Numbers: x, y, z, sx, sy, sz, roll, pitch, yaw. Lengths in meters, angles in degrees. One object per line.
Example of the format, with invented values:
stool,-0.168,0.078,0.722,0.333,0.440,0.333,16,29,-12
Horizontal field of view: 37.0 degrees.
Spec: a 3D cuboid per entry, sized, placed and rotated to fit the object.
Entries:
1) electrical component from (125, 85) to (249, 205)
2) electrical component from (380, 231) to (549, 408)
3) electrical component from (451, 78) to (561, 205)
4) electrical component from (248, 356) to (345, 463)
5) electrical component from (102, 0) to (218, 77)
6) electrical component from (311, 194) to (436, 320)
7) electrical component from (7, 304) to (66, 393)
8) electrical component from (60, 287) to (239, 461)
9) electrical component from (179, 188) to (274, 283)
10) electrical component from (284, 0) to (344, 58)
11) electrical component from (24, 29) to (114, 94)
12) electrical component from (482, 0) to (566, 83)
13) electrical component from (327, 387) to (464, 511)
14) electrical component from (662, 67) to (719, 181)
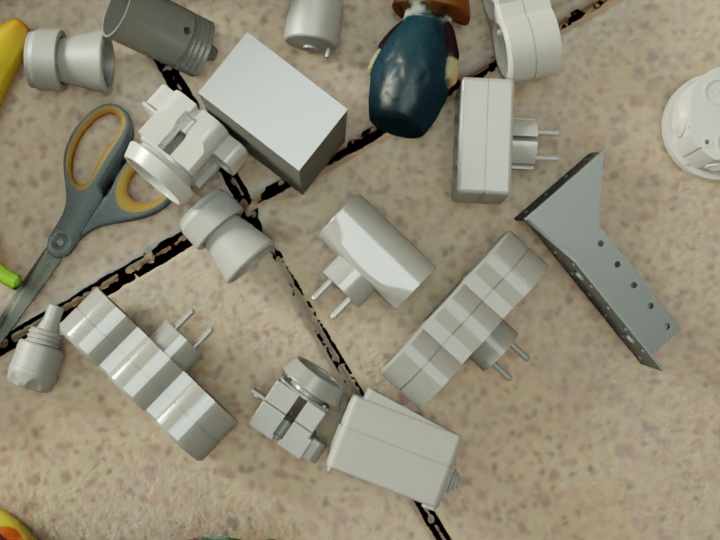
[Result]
electrical component,-0.126,-0.083,0.752,0.078,0.058,0.057,38,80,10
electrical component,0.087,0.046,0.765,0.074,0.052,0.138,43,85,2
electrical component,0.107,-0.091,0.779,0.076,0.047,0.083,3,84,0
electrical component,-0.043,0.095,0.761,0.066,0.048,0.055,34,93,2
electrical component,-0.139,-0.170,0.773,0.081,0.043,0.043,21,84,-34
electrical component,0.000,0.000,0.770,0.077,0.044,0.079,44,86,2
electrical component,-0.226,0.054,0.764,0.035,0.035,0.061,17,83,0
electrical component,-0.136,0.060,0.756,0.138,0.052,0.073,43,81,2
electrical component,-0.096,-0.025,0.769,0.045,0.045,0.055,-42,87,-5
electrical component,-0.032,-0.195,0.787,0.040,0.040,0.078,8,85,-1
electrical component,-0.209,-0.151,0.776,0.055,0.045,0.045,1,85,-1
electrical component,0.129,-0.210,0.787,0.074,0.052,0.138,-12,85,-3
electrical component,0.030,0.124,0.752,0.096,0.061,0.061,21,85,0
electrical component,0.266,-0.108,0.784,0.080,0.051,0.080,0,85,-2
